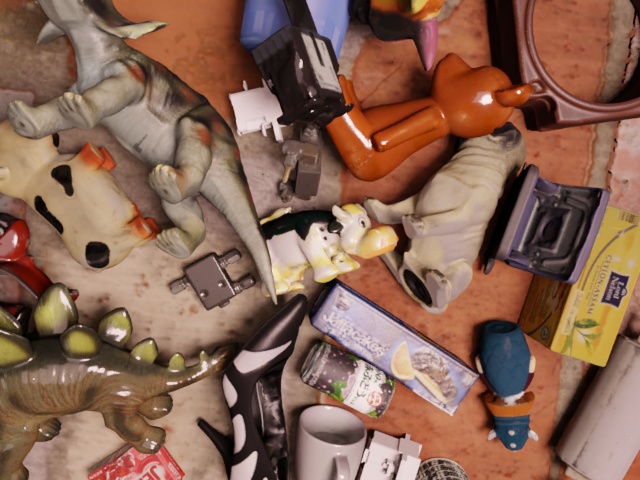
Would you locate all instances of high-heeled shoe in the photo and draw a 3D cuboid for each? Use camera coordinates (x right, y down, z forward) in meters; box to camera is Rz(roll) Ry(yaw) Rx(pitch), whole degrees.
[{"bbox_3d":[-0.045,0.192,0.617,0.145,0.086,0.248,38,108,10],"label":"high-heeled shoe"}]

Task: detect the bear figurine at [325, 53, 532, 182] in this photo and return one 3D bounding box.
[{"bbox_3d":[0.104,-0.146,0.565,0.196,0.120,0.132,-27,97,16],"label":"bear figurine"}]

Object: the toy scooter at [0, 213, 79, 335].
[{"bbox_3d":[-0.357,0.071,0.608,0.135,0.075,0.184,29,90,-7],"label":"toy scooter"}]

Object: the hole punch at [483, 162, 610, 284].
[{"bbox_3d":[0.246,-0.016,0.597,0.092,0.116,0.142,17,93,8],"label":"hole punch"}]

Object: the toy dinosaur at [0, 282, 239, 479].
[{"bbox_3d":[-0.320,0.153,0.565,0.471,0.105,0.198,-11,113,-13],"label":"toy dinosaur"}]

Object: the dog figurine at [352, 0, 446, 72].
[{"bbox_3d":[0.132,-0.275,0.524,0.192,0.108,0.219,2,64,20],"label":"dog figurine"}]

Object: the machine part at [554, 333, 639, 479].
[{"bbox_3d":[0.358,0.204,0.644,0.079,0.079,0.243,26,93,-4],"label":"machine part"}]

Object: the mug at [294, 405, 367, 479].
[{"bbox_3d":[0.011,0.267,0.627,0.081,0.110,0.107,4,106,-21],"label":"mug"}]

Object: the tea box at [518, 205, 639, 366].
[{"bbox_3d":[0.301,0.045,0.617,0.068,0.098,0.169,16,96,-3],"label":"tea box"}]

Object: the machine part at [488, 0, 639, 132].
[{"bbox_3d":[0.302,-0.230,0.598,0.201,0.087,0.201,-8,97,-2],"label":"machine part"}]

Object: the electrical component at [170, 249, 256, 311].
[{"bbox_3d":[-0.128,0.051,0.639,0.094,0.021,0.063,-27,96,0],"label":"electrical component"}]

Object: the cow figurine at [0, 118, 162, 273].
[{"bbox_3d":[-0.284,-0.051,0.596,0.127,0.085,0.195,-36,96,-5],"label":"cow figurine"}]

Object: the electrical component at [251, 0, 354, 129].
[{"bbox_3d":[-0.021,-0.165,0.489,0.048,0.075,0.119,-24,87,33],"label":"electrical component"}]

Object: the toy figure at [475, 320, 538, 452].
[{"bbox_3d":[0.228,0.176,0.646,0.058,0.064,0.154,-18,103,-38],"label":"toy figure"}]

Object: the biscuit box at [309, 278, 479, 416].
[{"bbox_3d":[0.083,0.122,0.633,0.203,0.063,0.059,33,93,-5],"label":"biscuit box"}]

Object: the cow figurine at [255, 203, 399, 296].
[{"bbox_3d":[0.001,-0.002,0.594,0.167,0.068,0.098,-22,81,26],"label":"cow figurine"}]

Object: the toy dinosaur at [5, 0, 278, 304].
[{"bbox_3d":[-0.163,-0.119,0.570,0.131,0.192,0.404,-21,120,43],"label":"toy dinosaur"}]

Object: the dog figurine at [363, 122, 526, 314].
[{"bbox_3d":[0.168,-0.025,0.614,0.190,0.121,0.172,-31,130,-16],"label":"dog figurine"}]

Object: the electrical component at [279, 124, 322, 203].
[{"bbox_3d":[-0.022,-0.084,0.597,0.045,0.102,0.078,2,70,-5],"label":"electrical component"}]
